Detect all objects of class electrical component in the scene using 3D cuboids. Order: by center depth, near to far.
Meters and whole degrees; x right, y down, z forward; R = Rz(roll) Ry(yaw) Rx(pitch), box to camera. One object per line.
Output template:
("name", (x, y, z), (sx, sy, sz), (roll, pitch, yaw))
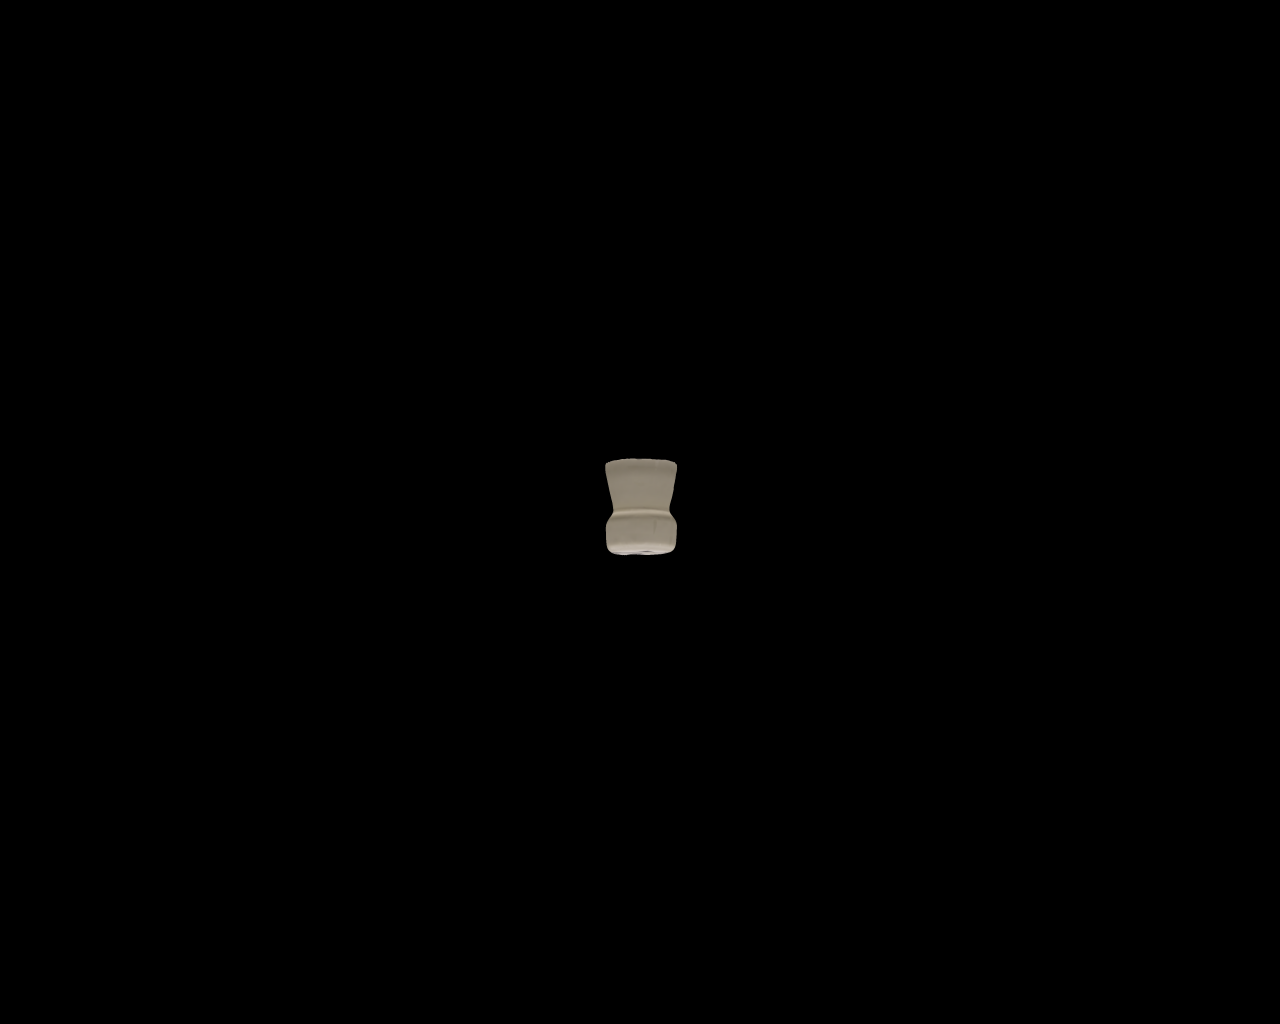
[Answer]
("electrical component", (0.001, -0.003, 0.650), (0.045, 0.055, 0.045), (0, -7, 0))
